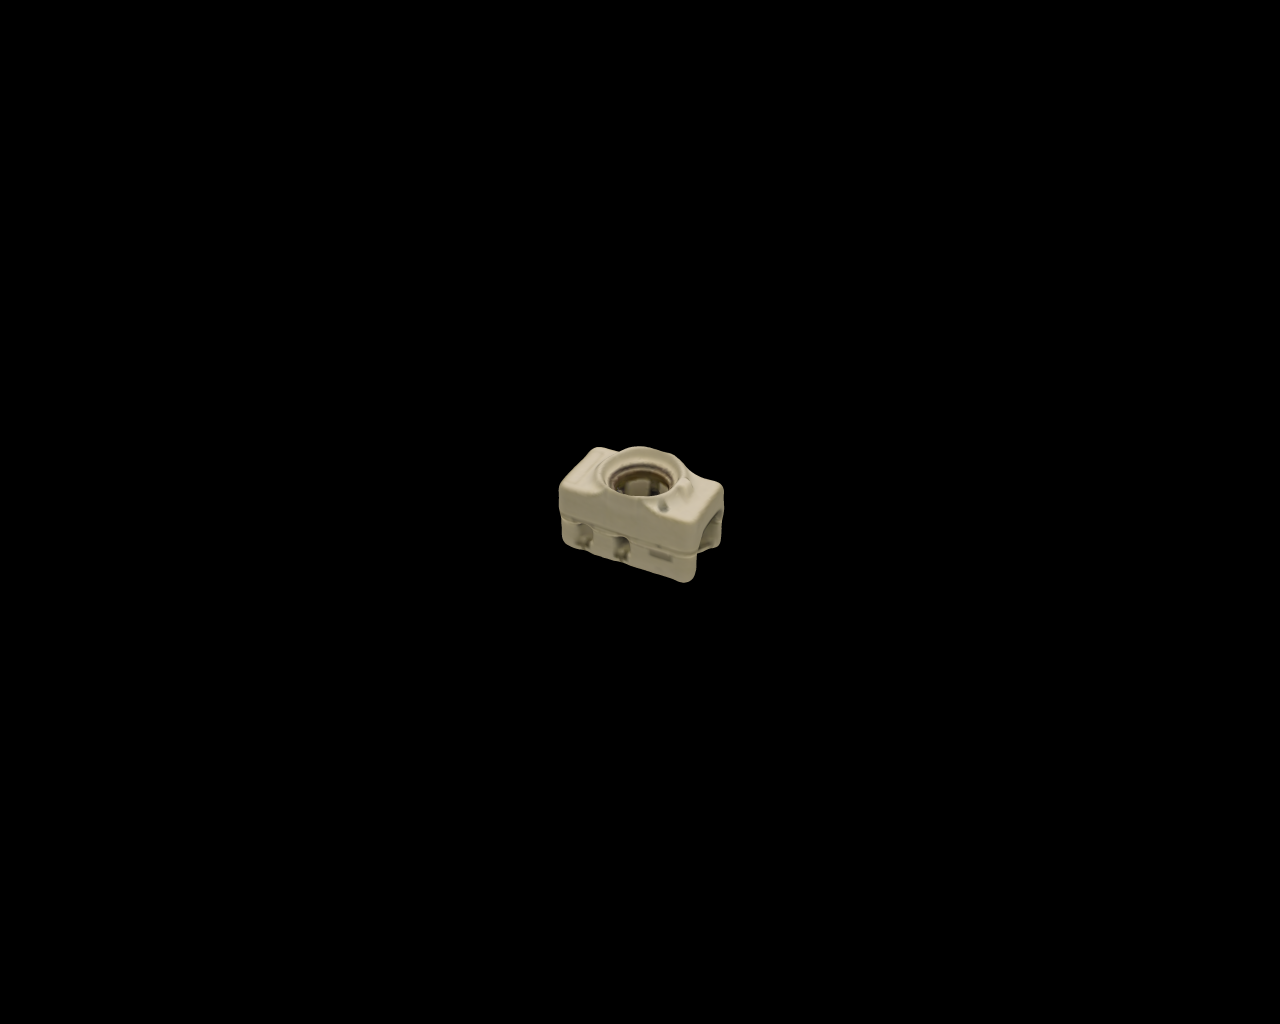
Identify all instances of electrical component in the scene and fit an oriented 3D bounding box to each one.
[{"bbox_3d":[0.001,-0.003,0.650,0.089,0.055,0.050,17,40,22],"label":"electrical component"}]
